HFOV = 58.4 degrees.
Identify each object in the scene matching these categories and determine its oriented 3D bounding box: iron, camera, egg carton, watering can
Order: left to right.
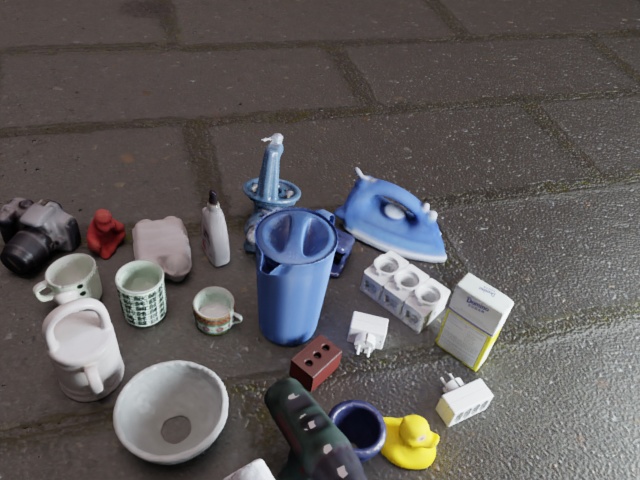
[{"bbox_3d":[-0.555,-0.011,1.089,0.143,0.101,0.137,15,45,7],"label":"camera"},{"bbox_3d":[-0.373,0.154,0.886,0.172,0.194,0.101,32,49,22],"label":"watering can"},{"bbox_3d":[-0.308,0.018,1.120,0.107,0.069,0.150,-8,47,-16],"label":"egg carton"},{"bbox_3d":[0.165,-0.057,1.217,0.257,0.141,0.119,25,47,16],"label":"iron"}]

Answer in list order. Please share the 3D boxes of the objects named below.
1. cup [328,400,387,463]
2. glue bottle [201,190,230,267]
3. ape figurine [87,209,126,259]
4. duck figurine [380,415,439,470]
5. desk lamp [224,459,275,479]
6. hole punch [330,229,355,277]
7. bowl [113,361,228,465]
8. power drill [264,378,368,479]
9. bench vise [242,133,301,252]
[{"bbox_3d":[0.042,0.313,0.862,0.091,0.095,0.118,26,47,17],"label":"cup"},{"bbox_3d":[-0.206,-0.030,1.110,0.037,0.173,0.078,-21,52,-26],"label":"glue bottle"},{"bbox_3d":[-0.424,-0.021,1.125,0.078,0.092,0.076,-20,52,-26],"label":"ape figurine"},{"bbox_3d":[0.137,0.303,0.893,0.104,0.086,0.078,23,47,14],"label":"duck figurine"},{"bbox_3d":[-0.064,0.375,0.700,0.118,0.213,0.202,-22,52,-27],"label":"desk lamp"},{"bbox_3d":[0.011,0.004,1.168,0.108,0.091,0.101,19,46,10],"label":"hole punch"},{"bbox_3d":[-0.224,0.273,0.875,0.167,0.075,0.167,4,45,-4],"label":"bowl"},{"bbox_3d":[-0.005,0.310,0.778,0.076,0.208,0.229,-20,52,-26],"label":"power drill"},{"bbox_3d":[-0.094,-0.089,1.153,0.121,0.220,0.207,-1,45,-9],"label":"bench vise"}]
